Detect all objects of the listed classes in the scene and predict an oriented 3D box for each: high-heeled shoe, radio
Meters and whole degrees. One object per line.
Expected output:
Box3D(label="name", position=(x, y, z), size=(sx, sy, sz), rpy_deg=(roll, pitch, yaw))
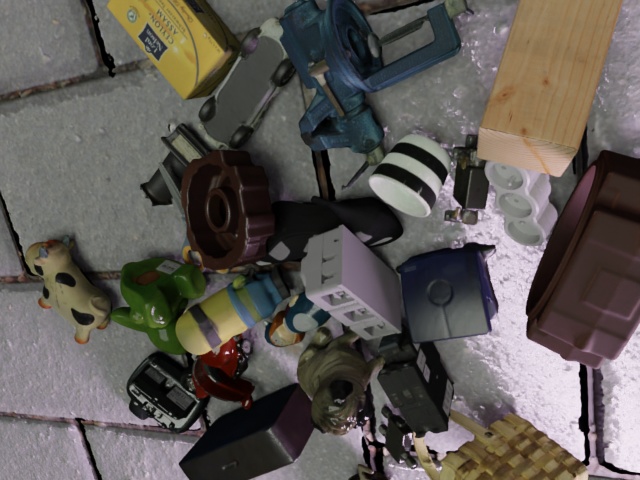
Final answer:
Box3D(label="high-heeled shoe", position=(-0.002, -0.002, 0.782), size=(0.145, 0.086, 0.249), rpy_deg=(20, 151, -28))
Box3D(label="radio", position=(-0.115, 0.329, 0.895), size=(0.230, 0.131, 0.073), rpy_deg=(-30, 96, 28))

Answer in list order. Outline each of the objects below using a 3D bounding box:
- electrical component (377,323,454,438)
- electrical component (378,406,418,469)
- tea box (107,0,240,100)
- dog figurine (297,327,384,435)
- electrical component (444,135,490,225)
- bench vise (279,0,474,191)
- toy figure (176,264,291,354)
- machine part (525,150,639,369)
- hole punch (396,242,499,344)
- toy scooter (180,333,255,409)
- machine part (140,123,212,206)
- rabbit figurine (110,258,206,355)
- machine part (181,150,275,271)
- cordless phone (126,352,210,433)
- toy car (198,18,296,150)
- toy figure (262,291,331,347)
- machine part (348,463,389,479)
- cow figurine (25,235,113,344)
Box3D(label="electrical component", position=(0.132, 0.186, 0.750), size=(0.058, 0.115, 0.134), rpy_deg=(-26, 97, 24))
Box3D(label="electrical component", position=(0.121, 0.302, 0.821), size=(0.094, 0.021, 0.063), rpy_deg=(-138, 48, -55))
Box3D(label="tea box", position=(-0.196, -0.289, 0.737), size=(0.098, 0.068, 0.169), rpy_deg=(-40, 92, 28))
Box3D(label="dog figurine", position=(0.006, 0.213, 0.769), size=(0.121, 0.190, 0.172), rpy_deg=(46, 121, 2))
Box3D(label="electrical component", position=(0.177, -0.070, 0.653), size=(0.045, 0.078, 0.102), rpy_deg=(1, 116, -4))
Box3D(label="bench vise", position=(0.066, -0.200, 0.635), size=(0.241, 0.129, 0.223), rpy_deg=(-18, 103, 31))
Box3D(label="toy figure", position=(-0.132, 0.103, 0.809), size=(0.180, 0.089, 0.082), rpy_deg=(-28, 80, -1))
Box3D(label="machine part", position=(0.295, 0.014, 0.570), size=(0.087, 0.201, 0.200), rpy_deg=(24, 116, 17))
Box3D(label="hole punch", position=(0.168, 0.073, 0.711), size=(0.142, 0.092, 0.115), rpy_deg=(-14, 99, 30))
Box3D(label="toy scooter", position=(-0.159, 0.213, 0.901), size=(0.135, 0.075, 0.183), rpy_deg=(29, 120, 14))
Box3D(label="machine part", position=(-0.226, -0.110, 0.834), size=(0.084, 0.039, 0.139), rpy_deg=(41, 117, -6))
Box3D(label="rabbit figurine", position=(-0.274, 0.125, 0.899), size=(0.159, 0.121, 0.170), rpy_deg=(9, 127, 23))
Box3D(label="machine part", position=(-0.132, -0.042, 0.763), size=(0.180, 0.056, 0.179), rpy_deg=(10, 104, 47))
Box3D(label="cordless phone", position=(-0.300, 0.311, 1.007), size=(0.147, 0.089, 0.184), rpy_deg=(36, 130, 5))
Box3D(label="toy car", position=(-0.097, -0.205, 0.735), size=(0.073, 0.056, 0.201), rpy_deg=(40, 120, -3))
Box3D(label="toy figure", position=(-0.038, 0.124, 0.830), size=(0.154, 0.058, 0.064), rpy_deg=(-41, 81, 30))
Box3D(label="machine part", position=(0.093, 0.477, 0.895), size=(0.079, 0.079, 0.243), rpy_deg=(-6, 107, 24))
Box3D(label="cow figurine", position=(-0.458, 0.079, 0.972), size=(0.195, 0.085, 0.127), rpy_deg=(44, 125, 5))
